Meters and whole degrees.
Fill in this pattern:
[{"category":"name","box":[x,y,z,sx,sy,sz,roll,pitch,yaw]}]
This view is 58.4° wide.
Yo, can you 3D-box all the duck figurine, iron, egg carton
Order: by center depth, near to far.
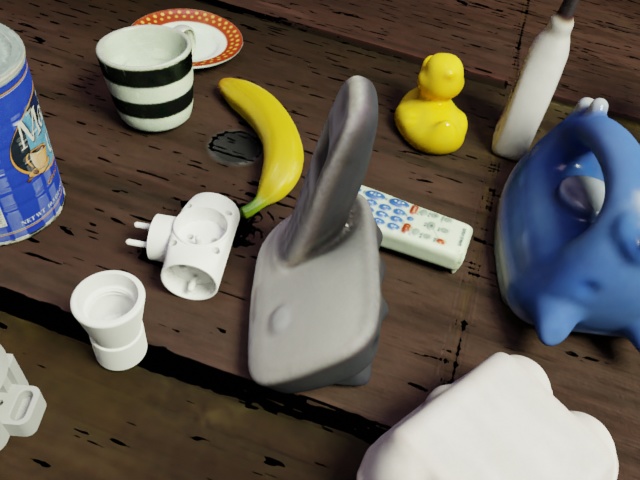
[{"category":"egg carton","box":[0.101,0.136,0.344,0.151,0.069,0.107,-27,57,-29]},{"category":"iron","box":[0.219,-0.039,0.473,0.118,0.141,0.258,8,47,-2]},{"category":"duck figurine","box":[0.122,-0.148,0.594,0.077,0.086,0.104,2,48,-8]}]

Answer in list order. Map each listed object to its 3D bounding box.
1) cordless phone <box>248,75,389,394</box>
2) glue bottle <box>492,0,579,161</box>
[{"category":"cordless phone","box":[0.003,0.001,0.371,0.094,0.185,0.147,2,48,-7]},{"category":"glue bottle","box":[0.217,-0.166,0.567,0.037,0.173,0.078,17,48,7]}]
